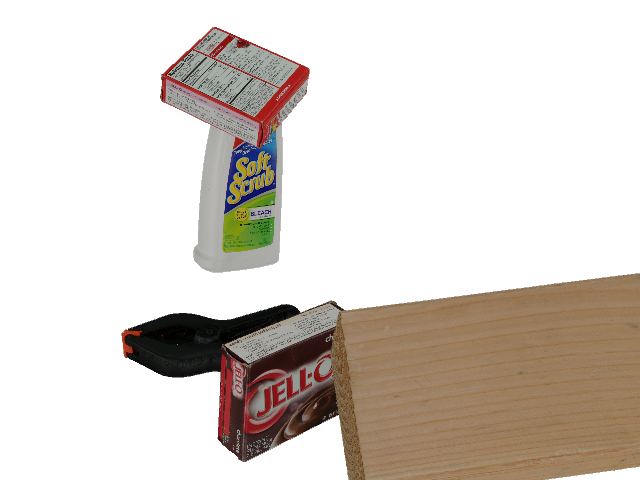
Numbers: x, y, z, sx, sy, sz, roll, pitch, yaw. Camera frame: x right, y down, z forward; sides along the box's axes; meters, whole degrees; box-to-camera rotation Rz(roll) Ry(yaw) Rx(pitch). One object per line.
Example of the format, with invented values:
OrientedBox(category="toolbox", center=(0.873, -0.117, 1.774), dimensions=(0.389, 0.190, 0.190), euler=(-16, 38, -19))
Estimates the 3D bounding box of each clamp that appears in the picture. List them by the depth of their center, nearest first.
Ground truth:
OrientedBox(category="clamp", center=(-0.097, 0.093, 1.010), dimensions=(0.171, 0.039, 0.120), euler=(8, 26, 6))

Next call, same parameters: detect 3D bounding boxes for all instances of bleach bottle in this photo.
OrientedBox(category="bleach bottle", center=(-0.093, -0.094, 1.219), dimensions=(0.102, 0.251, 0.068), euler=(-8, 21, -26))

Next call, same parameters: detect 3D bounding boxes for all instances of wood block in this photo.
OrientedBox(category="wood block", center=(0.114, 0.079, 0.572), dimensions=(0.206, 0.091, 0.090), euler=(-7, -20, -5))

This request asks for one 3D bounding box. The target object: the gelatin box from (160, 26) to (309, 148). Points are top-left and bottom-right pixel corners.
OrientedBox(category="gelatin box", center=(-0.064, -0.116, 0.800), dimensions=(0.089, 0.030, 0.073), euler=(26, 51, 13))

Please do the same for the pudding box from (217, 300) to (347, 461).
OrientedBox(category="pudding box", center=(-0.024, 0.105, 0.815), dimensions=(0.113, 0.090, 0.039), euler=(-22, 40, -39))
